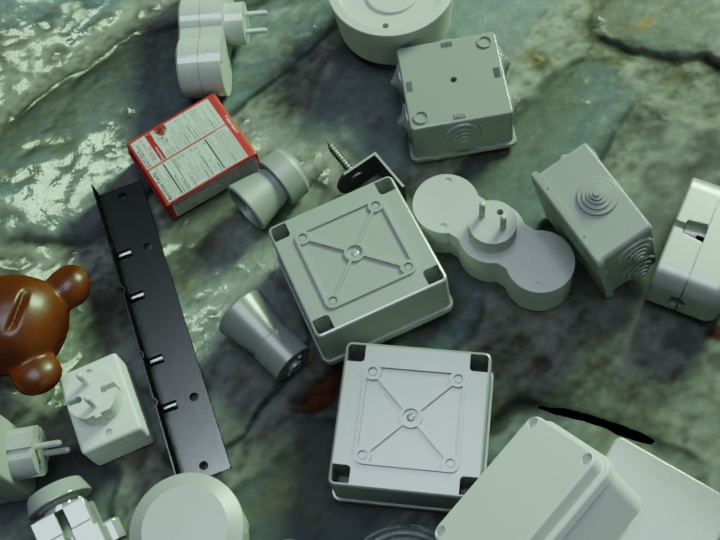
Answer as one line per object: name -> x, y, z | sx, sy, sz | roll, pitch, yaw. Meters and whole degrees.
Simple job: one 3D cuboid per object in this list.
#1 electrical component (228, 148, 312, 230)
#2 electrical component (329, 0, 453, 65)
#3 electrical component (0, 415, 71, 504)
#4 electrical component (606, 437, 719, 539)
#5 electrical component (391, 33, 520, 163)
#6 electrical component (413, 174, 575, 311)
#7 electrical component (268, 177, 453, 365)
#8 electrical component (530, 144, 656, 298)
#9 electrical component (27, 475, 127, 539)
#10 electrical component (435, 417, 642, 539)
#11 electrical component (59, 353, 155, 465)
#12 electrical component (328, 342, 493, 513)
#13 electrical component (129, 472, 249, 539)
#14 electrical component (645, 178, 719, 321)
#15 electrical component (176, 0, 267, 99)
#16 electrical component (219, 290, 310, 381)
electrical component -> -0.073, -0.067, 0.873 | 0.055, 0.045, 0.045 | -40, 68, -12
electrical component -> 0.029, -0.227, 0.926 | 0.108, 0.060, 0.108 | -2, 66, 5
electrical component -> -0.250, 0.134, 0.781 | 0.076, 0.083, 0.047 | -10, 65, 1
electrical component -> 0.192, 0.177, 0.732 | 0.100, 0.048, 0.099 | 29, 72, 18
electrical component -> 0.078, -0.144, 0.889 | 0.100, 0.048, 0.099 | -10, 63, 3
electrical component -> 0.101, -0.028, 0.821 | 0.138, 0.073, 0.052 | 33, 73, 19
electrical component -> 0.000, 0.000, 0.825 | 0.109, 0.056, 0.108 | -24, 60, -5
electrical component -> 0.177, -0.037, 0.804 | 0.048, 0.099, 0.099 | -34, 66, 5
electrical component -> -0.210, 0.183, 0.776 | 0.066, 0.048, 0.055 | -28, 74, -7
electrical component -> 0.113, 0.160, 0.695 | 0.113, 0.057, 0.078 | -48, 30, -6
electrical component -> -0.193, 0.098, 0.794 | 0.047, 0.076, 0.065 | -24, 65, -5
electrical component -> 0.038, 0.113, 0.773 | 0.109, 0.056, 0.108 | 4, 66, 8
electrical component -> -0.118, 0.187, 0.760 | 0.080, 0.051, 0.080 | -2, 66, 5
electrical component -> 0.261, -0.014, 0.808 | 0.059, 0.053, 0.095 | 22, 70, 15
electrical component -> -0.118, -0.214, 0.941 | 0.074, 0.052, 0.138 | -4, 65, 4
electrical component -> -0.070, 0.052, 0.822 | 0.044, 0.044, 0.065 | -43, 73, -13
